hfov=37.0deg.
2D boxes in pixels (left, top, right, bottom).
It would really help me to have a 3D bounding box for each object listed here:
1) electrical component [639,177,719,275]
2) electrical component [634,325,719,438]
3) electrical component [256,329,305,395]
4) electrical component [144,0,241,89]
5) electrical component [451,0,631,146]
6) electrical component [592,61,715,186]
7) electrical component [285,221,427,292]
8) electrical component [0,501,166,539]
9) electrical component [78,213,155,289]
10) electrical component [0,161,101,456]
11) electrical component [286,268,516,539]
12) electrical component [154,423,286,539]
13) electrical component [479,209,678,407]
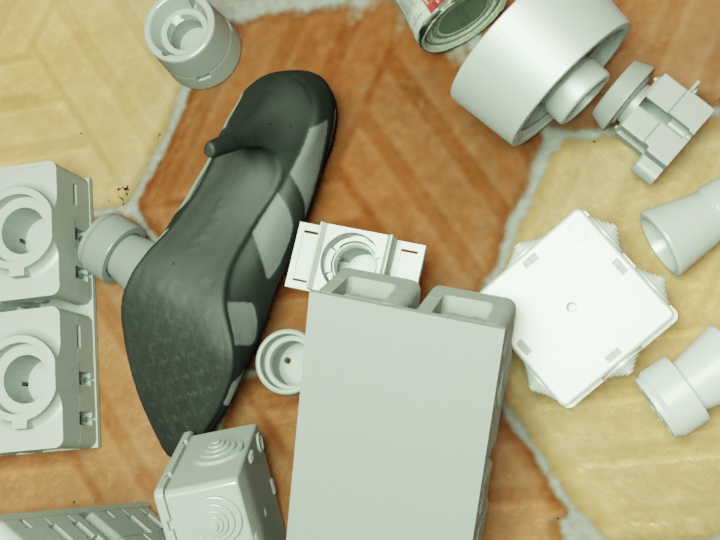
[{"bbox_3d":[0.206,-0.031,0.639,0.065,0.044,0.044,-30,76,1],"label":"electrical component"},{"bbox_3d":[0.194,0.065,0.623,0.055,0.045,0.045,-35,75,5],"label":"electrical component"},{"bbox_3d":[-0.040,0.059,0.674,0.040,0.046,0.040,-2,80,12],"label":"electrical component"},{"bbox_3d":[-0.114,-0.156,0.727,0.055,0.047,0.055,-2,80,12],"label":"electrical component"},{"bbox_3d":[0.114,-0.122,0.643,0.108,0.108,0.060,-44,80,2],"label":"electrical component"},{"bbox_3d":[0.176,-0.094,0.654,0.055,0.048,0.066,40,91,8],"label":"electrical component"},{"bbox_3d":[0.000,0.000,0.667,0.081,0.064,0.042,12,84,14],"label":"electrical component"},{"bbox_3d":[-0.167,0.195,0.606,0.060,0.186,0.105,35,89,16],"label":"electrical component"},{"bbox_3d":[-0.152,-0.007,0.711,0.055,0.045,0.045,31,88,16],"label":"electrical component"},{"bbox_3d":[-0.238,0.028,0.716,0.105,0.060,0.186,-7,79,11],"label":"electrical component"},{"bbox_3d":[0.022,0.101,0.614,0.105,0.060,0.186,11,108,14],"label":"electrical component"},{"bbox_3d":[-0.078,0.147,0.634,0.048,0.099,0.099,-12,103,5],"label":"electrical component"},{"bbox_3d":[0.127,0.023,0.638,0.100,0.048,0.099,-42,78,9],"label":"electrical component"}]
